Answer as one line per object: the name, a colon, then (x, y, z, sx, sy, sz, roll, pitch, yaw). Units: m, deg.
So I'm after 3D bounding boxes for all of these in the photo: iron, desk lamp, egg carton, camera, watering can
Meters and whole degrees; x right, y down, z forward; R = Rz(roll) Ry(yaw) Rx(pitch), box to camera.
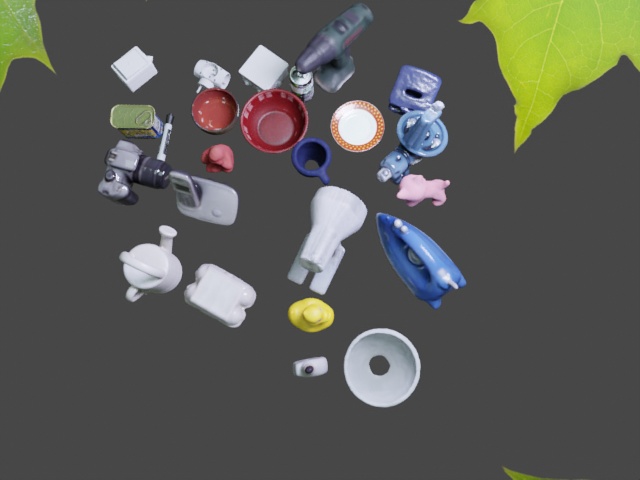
iron: (0.215, 0.026, 1.275, 0.119, 0.141, 0.258, -40, 82, -6)
desk lamp: (0.011, 0.004, 1.243, 0.118, 0.213, 0.203, 24, 81, 5)
egg carton: (-0.225, 0.124, 1.295, 0.150, 0.069, 0.107, 27, 81, 5)
camera: (-0.425, -0.151, 1.327, 0.136, 0.101, 0.143, 16, 81, 3)
watering can: (-0.371, 0.051, 1.245, 0.101, 0.194, 0.173, 7, 80, 2)

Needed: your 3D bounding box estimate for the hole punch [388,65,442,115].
hole punch: (0.226, -0.348, 1.365, 0.108, 0.091, 0.101, 21, 81, 4)

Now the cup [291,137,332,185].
cup: (-0.012, -0.171, 1.333, 0.092, 0.095, 0.117, -31, 81, -5)

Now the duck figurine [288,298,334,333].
duck figurine: (-0.021, 0.167, 1.279, 0.104, 0.086, 0.077, 6, 80, 1)

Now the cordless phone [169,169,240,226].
cordless phone: (-0.259, -0.102, 1.276, 0.147, 0.185, 0.094, 12, 80, 2)

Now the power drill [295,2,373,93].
power drill: (0.030, -0.428, 1.320, 0.075, 0.208, 0.230, 40, 83, 7)

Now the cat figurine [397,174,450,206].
cat figurine: (0.234, -0.120, 1.312, 0.128, 0.118, 0.067, -5, 80, -1)

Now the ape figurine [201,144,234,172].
ape figurine: (-0.238, -0.194, 1.339, 0.078, 0.092, 0.076, 38, 82, 7)

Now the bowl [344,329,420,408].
bowl: (0.134, 0.281, 1.265, 0.167, 0.075, 0.167, 0, 80, 0)

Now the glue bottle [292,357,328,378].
glue bottle: (-0.022, 0.273, 1.216, 0.078, 0.173, 0.037, -8, 80, -1)

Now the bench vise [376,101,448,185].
bench vise: (0.217, -0.212, 1.277, 0.121, 0.220, 0.207, 24, 81, 5)
